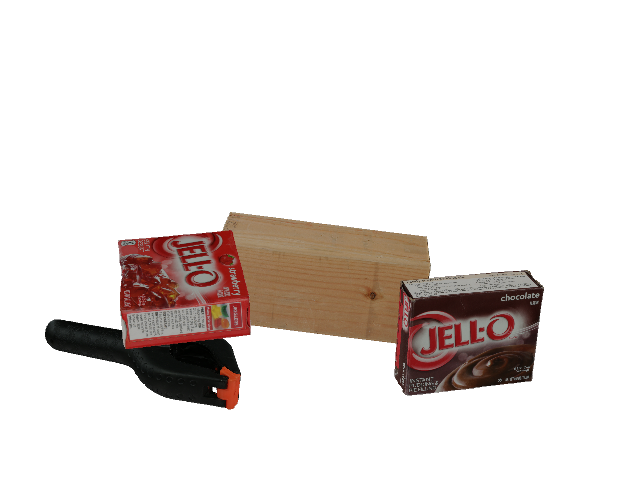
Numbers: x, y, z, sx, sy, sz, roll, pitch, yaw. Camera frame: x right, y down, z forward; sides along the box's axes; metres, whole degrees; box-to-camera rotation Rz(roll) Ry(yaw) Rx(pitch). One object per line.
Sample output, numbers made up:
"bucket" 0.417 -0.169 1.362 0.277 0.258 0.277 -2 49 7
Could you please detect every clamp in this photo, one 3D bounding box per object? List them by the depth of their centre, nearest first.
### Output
"clamp" -0.123 0.083 0.866 0.172 0.039 0.120 22 36 26

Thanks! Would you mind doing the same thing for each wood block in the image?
"wood block" 0.001 0.038 1.081 0.206 0.091 0.090 8 20 0

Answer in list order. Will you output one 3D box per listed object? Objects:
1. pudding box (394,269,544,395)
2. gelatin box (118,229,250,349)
"pudding box" 0.118 0.073 0.862 0.113 0.090 0.039 -6 28 -14
"gelatin box" -0.083 0.026 0.639 0.073 0.030 0.089 -5 28 -8
